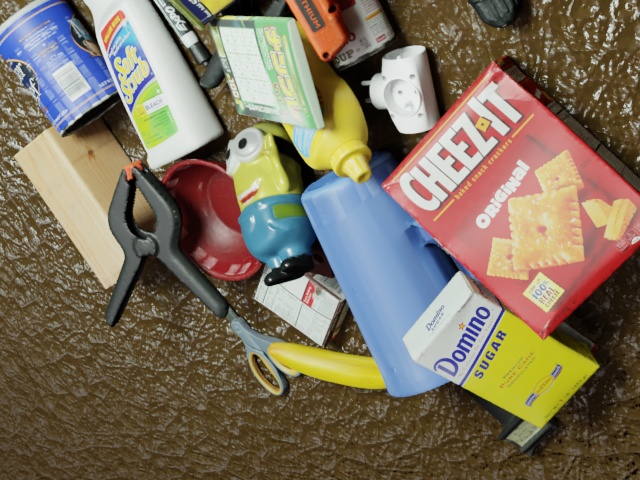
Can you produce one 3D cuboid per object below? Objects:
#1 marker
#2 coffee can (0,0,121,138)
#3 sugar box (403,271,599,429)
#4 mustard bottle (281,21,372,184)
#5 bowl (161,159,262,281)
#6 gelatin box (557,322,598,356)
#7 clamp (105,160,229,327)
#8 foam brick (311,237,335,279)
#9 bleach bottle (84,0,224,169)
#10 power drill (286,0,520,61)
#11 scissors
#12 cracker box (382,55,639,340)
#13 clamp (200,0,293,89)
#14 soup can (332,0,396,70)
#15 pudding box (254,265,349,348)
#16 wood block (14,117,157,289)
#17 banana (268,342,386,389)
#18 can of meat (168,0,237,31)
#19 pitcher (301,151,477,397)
[{"bbox_3d":[-0.161,-0.247,1.202,0.020,0.020,0.121,-28,99,44],"label":"marker"},{"bbox_3d":[-0.310,-0.210,1.282,0.103,0.102,0.140,-31,97,45],"label":"coffee can"},{"bbox_3d":[0.178,0.110,1.043,0.176,0.048,0.093,28,110,-27],"label":"sugar box"},{"bbox_3d":[-0.001,-0.128,1.076,0.192,0.058,0.096,58,143,33],"label":"mustard bottle"},{"bbox_3d":[-0.115,-0.033,1.280,0.162,0.055,0.162,19,128,27],"label":"bowl"},{"bbox_3d":[0.237,0.115,1.127,0.089,0.030,0.073,35,132,13],"label":"gelatin box"},{"bbox_3d":[-0.194,0.009,1.286,0.165,0.036,0.210,1,107,16],"label":"clamp"},{"bbox_3d":[-0.008,0.001,1.219,0.078,0.051,0.053,15,136,29],"label":"foam brick"},{"bbox_3d":[-0.210,-0.213,1.234,0.103,0.068,0.251,-20,102,43],"label":"bleach bottle"},{"bbox_3d":[0.066,-0.240,0.965,0.188,0.057,0.184,-28,104,16],"label":"power drill"},{"bbox_3d":[-0.088,0.113,1.382,0.096,0.016,0.201,-19,105,41],"label":"scissors"},{"bbox_3d":[0.191,-0.040,0.997,0.214,0.072,0.164,44,112,5],"label":"cracker box"},{"bbox_3d":[-0.093,-0.247,1.138,0.172,0.039,0.120,-26,95,38],"label":"clamp"},{"bbox_3d":[0.023,-0.226,1.043,0.069,0.068,0.102,-18,106,43],"label":"soup can"},{"bbox_3d":[-0.020,0.063,1.283,0.113,0.039,0.090,35,135,17],"label":"pudding box"},{"bbox_3d":[-0.283,-0.054,1.370,0.090,0.090,0.206,-27,99,43],"label":"wood block"},{"bbox_3d":[0.030,0.150,1.290,0.198,0.037,0.069,2,145,37],"label":"banana"},{"bbox_3d":[-0.117,-0.272,1.058,0.084,0.057,0.102,-33,137,17],"label":"can of meat"},{"bbox_3d":[0.087,0.031,1.122,0.149,0.145,0.243,-27,98,3],"label":"pitcher"}]
